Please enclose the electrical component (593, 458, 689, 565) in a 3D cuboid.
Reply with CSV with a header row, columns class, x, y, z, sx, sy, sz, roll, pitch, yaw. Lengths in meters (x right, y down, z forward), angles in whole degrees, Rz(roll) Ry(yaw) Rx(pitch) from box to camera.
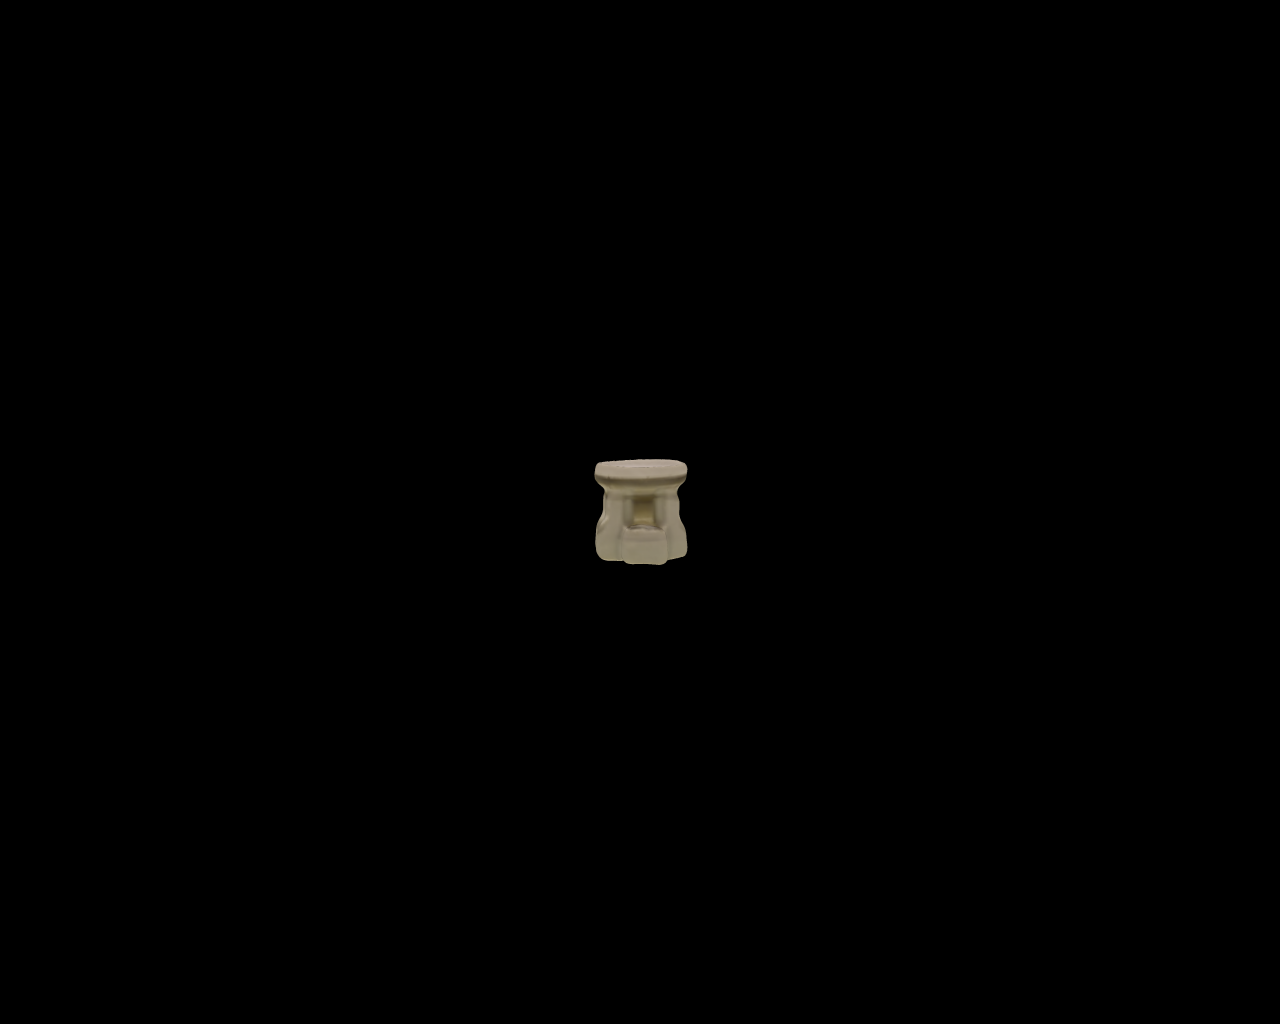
class,x,y,z,sx,sy,sz,roll,pitch,yaw
electrical component,0.001,-0.003,0.650,0.058,0.057,0.078,0,7,-4
